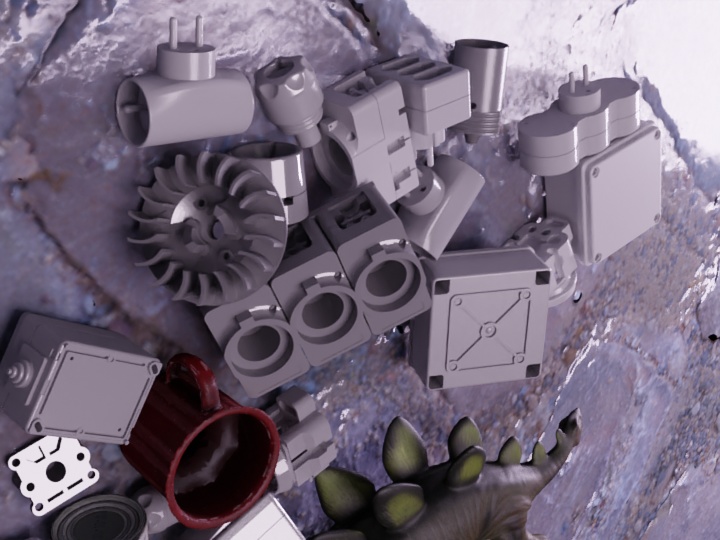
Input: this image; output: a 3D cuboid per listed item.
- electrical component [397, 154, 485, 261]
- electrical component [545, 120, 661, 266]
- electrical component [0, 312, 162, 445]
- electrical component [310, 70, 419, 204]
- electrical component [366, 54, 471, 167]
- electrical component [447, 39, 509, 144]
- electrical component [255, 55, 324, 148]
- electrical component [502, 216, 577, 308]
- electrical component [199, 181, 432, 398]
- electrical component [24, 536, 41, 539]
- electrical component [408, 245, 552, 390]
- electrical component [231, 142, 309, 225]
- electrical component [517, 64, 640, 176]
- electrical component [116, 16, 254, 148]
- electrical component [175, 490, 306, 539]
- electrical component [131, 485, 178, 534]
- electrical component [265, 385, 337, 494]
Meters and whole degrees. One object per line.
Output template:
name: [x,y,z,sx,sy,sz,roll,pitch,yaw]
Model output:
electrical component: [0.054,-0.058,0.865,0.079,0.043,0.077,37,82,-46]
electrical component: [0.229,-0.077,1.010,0.109,0.056,0.108,-30,127,-30]
electrical component: [-0.188,0.067,0.683,0.096,0.061,0.061,20,95,-51]
electrical component: [0.001,-0.092,0.795,0.056,0.050,0.089,-34,129,-27]
electrical component: [0.045,-0.116,0.814,0.047,0.066,0.076,-26,125,-32]
electrical component: [0.094,-0.141,0.863,0.043,0.043,0.081,-15,119,-38]
electrical component: [-0.045,-0.114,0.747,0.043,0.043,0.062,-42,133,-21]
electrical component: [0.166,-0.003,0.987,0.078,0.058,0.057,-42,129,-21]
electrical component: [-0.033,0.017,0.769,0.150,0.061,0.089,-27,129,-5]
electrical component: [-0.241,0.207,0.718,0.078,0.040,0.040,-13,118,-38]
electrical component: [0.101,0.040,0.919,0.109,0.056,0.108,-5,115,-15]
electrical component: [-0.064,-0.061,0.748,0.055,0.055,0.047,-17,117,-37]
electrical component: [0.194,-0.144,0.949,0.138,0.052,0.073,-30,127,-30]
electrical component: [-0.111,-0.121,0.682,0.077,0.044,0.079,-14,118,-38]
electrical component: [-0.102,0.213,0.827,0.096,0.062,0.061,-40,106,-22]
electrical component: [-0.139,0.170,0.800,0.061,0.035,0.035,-21,122,-39]
electrical component: [-0.059,0.138,0.843,0.057,0.058,0.078,-34,130,-31]
